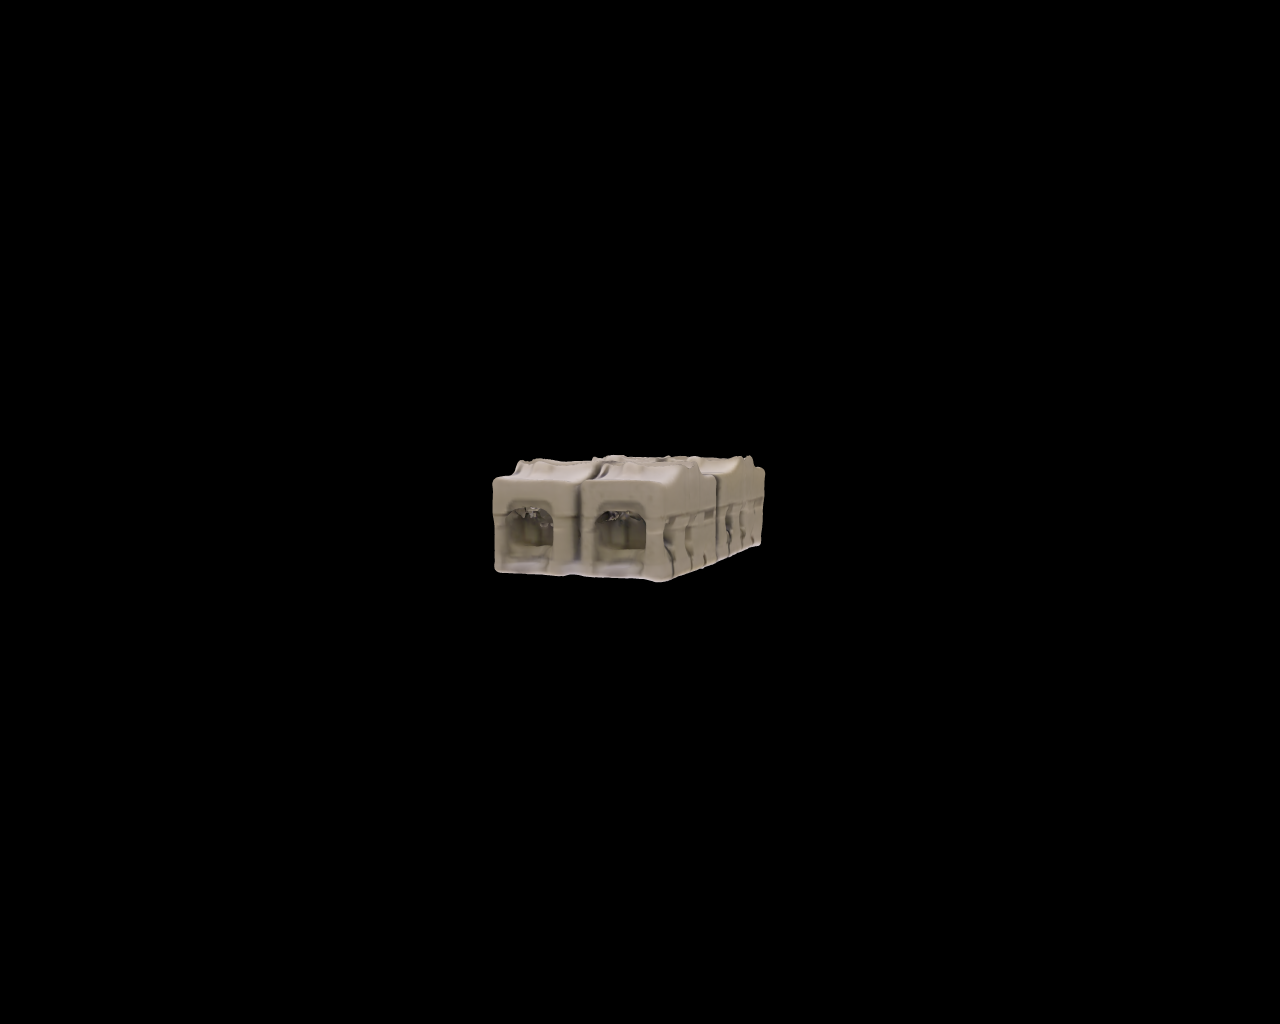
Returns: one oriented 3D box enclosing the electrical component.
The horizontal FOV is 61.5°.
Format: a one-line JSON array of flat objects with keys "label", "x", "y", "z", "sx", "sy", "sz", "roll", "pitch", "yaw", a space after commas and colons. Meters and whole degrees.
[{"label": "electrical component", "x": 0.001, "y": -0.003, "z": 0.650, "sx": 0.105, "sy": 0.060, "sz": 0.186, "roll": 2, "pitch": 5, "yaw": 24}]
